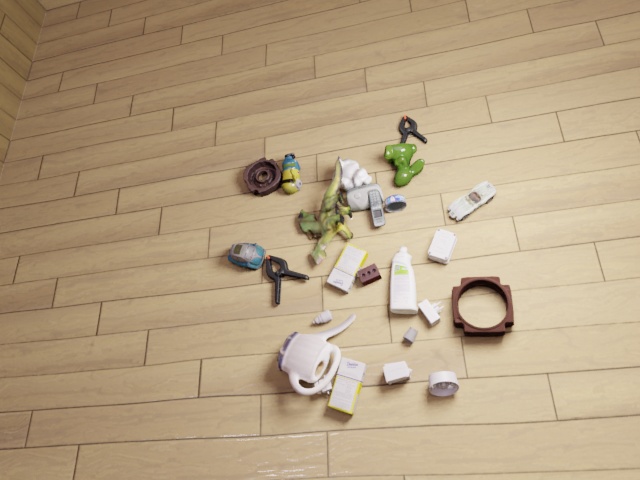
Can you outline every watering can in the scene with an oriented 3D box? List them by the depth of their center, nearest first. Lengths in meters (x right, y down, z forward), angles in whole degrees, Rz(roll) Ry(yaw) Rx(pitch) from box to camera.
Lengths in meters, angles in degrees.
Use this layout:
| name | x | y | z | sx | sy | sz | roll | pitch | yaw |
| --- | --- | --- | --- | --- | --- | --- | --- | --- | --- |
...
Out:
| name | x | y | z | sx | sy | sz | roll | pitch | yaw |
| --- | --- | --- | --- | --- | --- | --- | --- | --- | --- |
| watering can | -0.019 | 0.394 | 1.877 | 0.225 | 0.355 | 0.101 | 14 | -35 | 26 |

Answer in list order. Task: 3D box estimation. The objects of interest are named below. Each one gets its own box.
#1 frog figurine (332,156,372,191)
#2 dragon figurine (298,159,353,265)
| name | x | y | z | sx | sy | sz | roll | pitch | yaw |
| --- | --- | --- | --- | --- | --- | --- | --- | --- | --- |
| frog figurine | 0.138 | -0.267 | 2.139 | 0.159 | 0.140 | 0.120 | 14 | -34 | 5 |
| dragon figurine | 0.006 | -0.104 | 2.076 | 0.241 | 0.416 | 0.121 | -13 | -19 | 29 |
